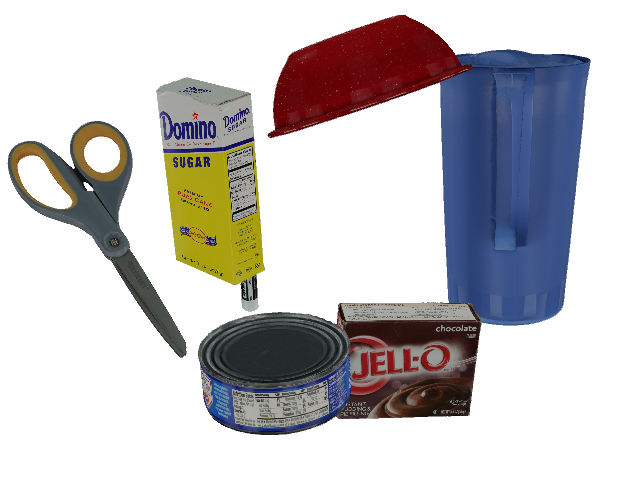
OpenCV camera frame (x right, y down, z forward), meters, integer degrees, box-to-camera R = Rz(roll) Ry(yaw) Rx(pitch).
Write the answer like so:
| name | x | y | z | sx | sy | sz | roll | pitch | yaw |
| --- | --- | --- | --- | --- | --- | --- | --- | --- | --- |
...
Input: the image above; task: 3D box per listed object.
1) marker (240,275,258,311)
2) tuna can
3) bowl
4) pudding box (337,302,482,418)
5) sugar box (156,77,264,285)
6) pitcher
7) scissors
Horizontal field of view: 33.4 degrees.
| name | x | y | z | sx | sy | sz | roll | pitch | yaw |
| --- | --- | --- | --- | --- | --- | --- | --- | --- | --- |
| marker | -0.081 | 0.026 | 1.190 | 0.020 | 0.121 | 0.020 | -1 | 33 | 0 |
| tuna can | -0.025 | 0.074 | 0.603 | 0.086 | 0.034 | 0.086 | -3 | 22 | 1 |
| bowl | 0.028 | -0.128 | 0.800 | 0.162 | 0.055 | 0.162 | -19 | 7 | 2 |
| pudding box | 0.067 | 0.096 | 0.857 | 0.113 | 0.090 | 0.039 | -1 | 26 | -9 |
| sugar box | -0.101 | -0.055 | 0.987 | 0.093 | 0.176 | 0.048 | 19 | 35 | 41 |
| pitcher | 0.170 | -0.048 | 0.966 | 0.149 | 0.243 | 0.145 | -11 | 18 | -34 |
| scissors | -0.137 | -0.013 | 0.758 | 0.202 | 0.096 | 0.016 | 39 | -25 | 14 |
